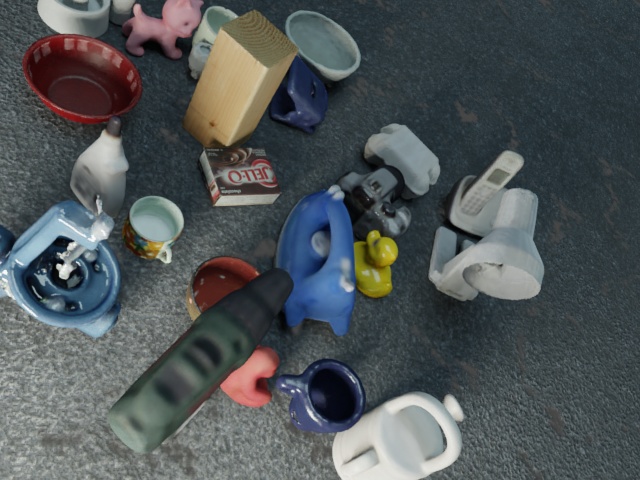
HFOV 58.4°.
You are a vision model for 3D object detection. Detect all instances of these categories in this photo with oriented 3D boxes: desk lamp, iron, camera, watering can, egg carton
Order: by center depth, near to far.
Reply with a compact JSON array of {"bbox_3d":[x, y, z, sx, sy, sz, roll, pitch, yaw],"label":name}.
[{"bbox_3d":[0.108,0.244,0.716,0.101,0.193,0.173,44,48,2],"label":"watering can"},{"bbox_3d":[0.008,0.003,0.853,0.119,0.141,0.258,14,54,-24],"label":"iron"},{"bbox_3d":[0.279,0.020,0.960,0.118,0.213,0.203,27,49,-13],"label":"desk lamp"},{"bbox_3d":[0.107,-0.072,0.992,0.143,0.100,0.137,47,48,4],"label":"camera"},{"bbox_3d":[0.159,-0.152,1.099,0.150,0.069,0.107,45,48,3],"label":"egg carton"}]

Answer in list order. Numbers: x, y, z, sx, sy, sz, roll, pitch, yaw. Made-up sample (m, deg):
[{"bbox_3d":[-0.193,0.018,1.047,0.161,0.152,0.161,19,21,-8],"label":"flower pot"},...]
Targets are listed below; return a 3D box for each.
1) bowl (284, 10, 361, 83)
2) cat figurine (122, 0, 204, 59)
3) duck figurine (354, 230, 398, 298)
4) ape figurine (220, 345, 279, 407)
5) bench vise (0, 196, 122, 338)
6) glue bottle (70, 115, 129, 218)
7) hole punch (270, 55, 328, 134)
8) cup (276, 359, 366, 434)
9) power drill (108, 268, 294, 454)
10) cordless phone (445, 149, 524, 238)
[{"bbox_3d":[-0.007,-0.371,1.141,0.168,0.074,0.167,16,53,-22],"label":"bowl"},{"bbox_3d":[-0.255,-0.369,0.958,0.128,0.117,0.067,-9,65,-35],"label":"cat figurine"},{"bbox_3d":[0.094,0.034,0.922,0.078,0.086,0.104,-7,64,-35],"label":"duck figurine"},{"bbox_3d":[-0.081,0.164,0.723,0.076,0.092,0.078,20,51,-19],"label":"ape figurine"},{"bbox_3d":[-0.301,0.020,0.598,0.208,0.219,0.121,13,54,-24],"label":"bench vise"},{"bbox_3d":[-0.272,-0.097,0.726,0.078,0.173,0.037,49,48,7],"label":"glue bottle"},{"bbox_3d":[-0.029,-0.267,1.047,0.101,0.091,0.108,17,52,-21],"label":"hole punch"},{"bbox_3d":[-0.013,0.207,0.734,0.118,0.094,0.091,20,51,-19],"label":"cup"},{"bbox_3d":[-0.137,0.140,0.626,0.075,0.208,0.230,43,48,1],"label":"power drill"},{"bbox_3d":[0.340,-0.088,1.089,0.148,0.184,0.094,16,53,-22],"label":"cordless phone"}]
